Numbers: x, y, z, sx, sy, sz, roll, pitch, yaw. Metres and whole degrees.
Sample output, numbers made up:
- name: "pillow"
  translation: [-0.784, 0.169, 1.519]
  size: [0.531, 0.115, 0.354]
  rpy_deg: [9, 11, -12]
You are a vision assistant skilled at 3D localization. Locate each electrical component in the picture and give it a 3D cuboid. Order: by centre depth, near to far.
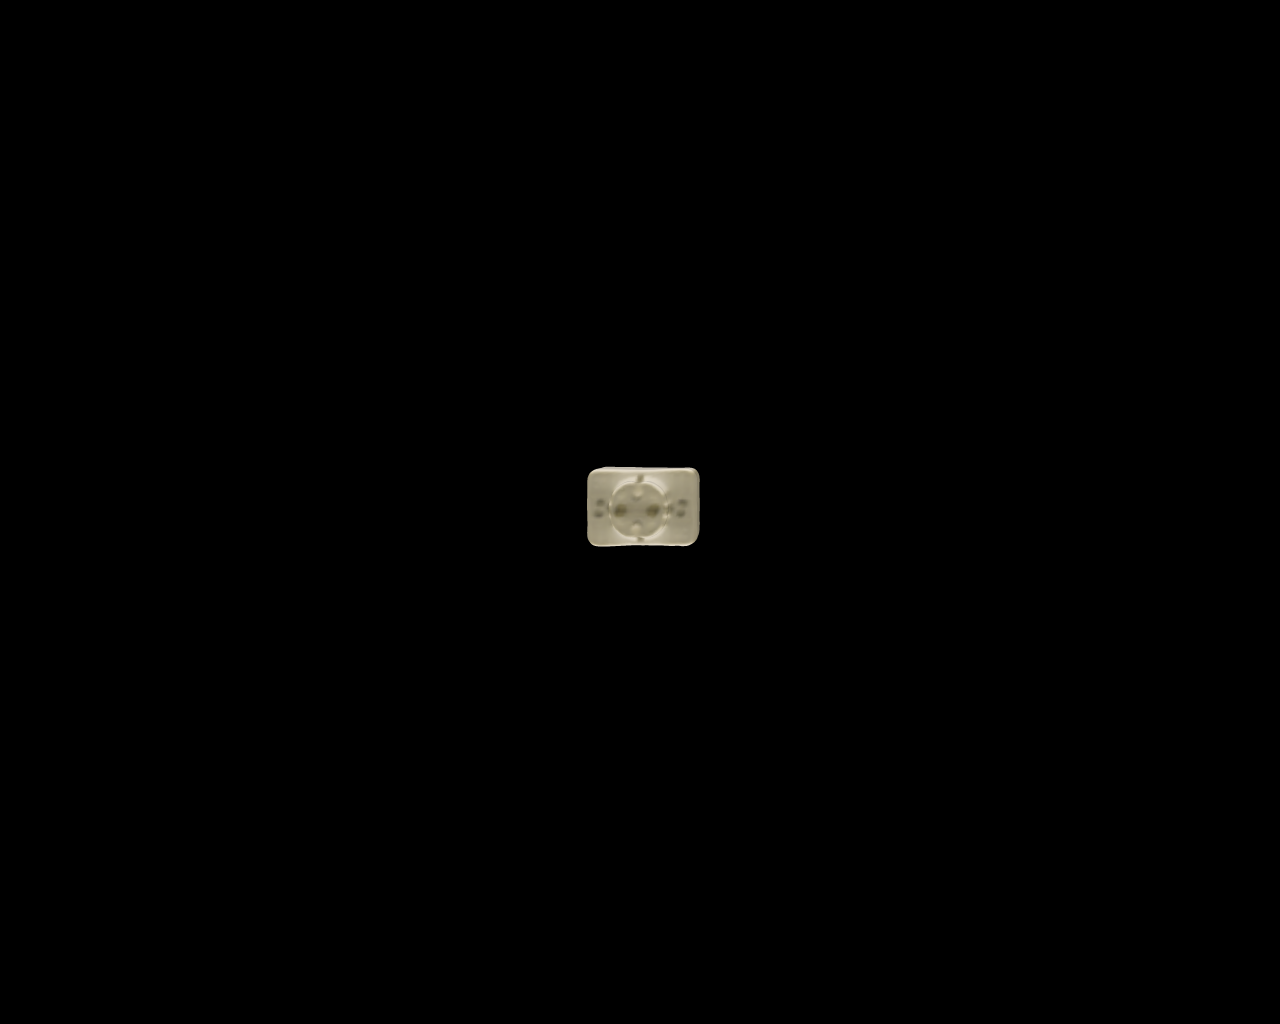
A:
- name: "electrical component"
  translation: [0.001, -0.003, 0.650]
  size: [0.066, 0.047, 0.077]
  rpy_deg: [0, 4, 7]
